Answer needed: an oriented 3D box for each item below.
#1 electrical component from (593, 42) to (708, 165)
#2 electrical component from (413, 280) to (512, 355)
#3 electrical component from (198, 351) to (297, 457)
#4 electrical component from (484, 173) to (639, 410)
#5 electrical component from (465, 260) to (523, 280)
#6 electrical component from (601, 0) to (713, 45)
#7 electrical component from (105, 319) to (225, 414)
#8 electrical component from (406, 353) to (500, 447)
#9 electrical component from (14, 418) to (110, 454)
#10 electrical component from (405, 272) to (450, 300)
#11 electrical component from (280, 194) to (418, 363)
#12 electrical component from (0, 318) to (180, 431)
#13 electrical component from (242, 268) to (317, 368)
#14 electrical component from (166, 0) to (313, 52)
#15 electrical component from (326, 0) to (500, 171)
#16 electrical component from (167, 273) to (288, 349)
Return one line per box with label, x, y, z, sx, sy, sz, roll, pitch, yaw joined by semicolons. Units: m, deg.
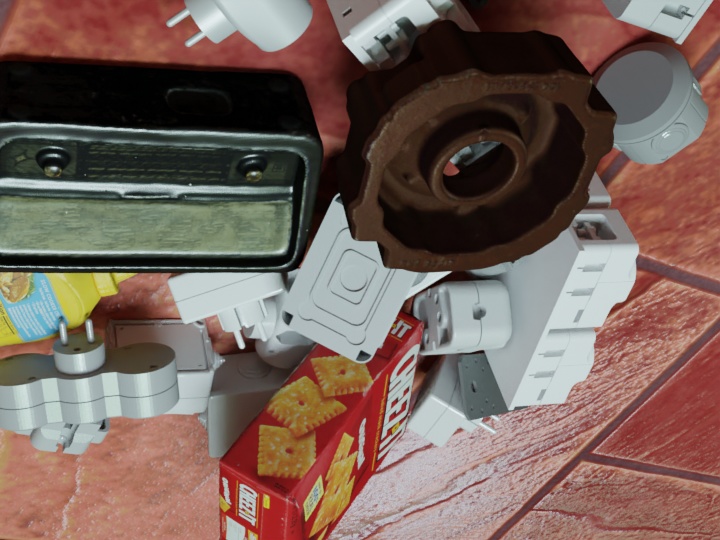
electrical component;0.211;-0.121;0.788;0.080;0.080;0.051;-37;139;19
electrical component;0.088;0.041;0.907;0.059;0.053;0.095;-2;171;-17
electrical component;-0.094;0.116;0.953;0.100;0.048;0.099;-6;136;-13
electrical component;0.160;0.015;0.892;0.060;0.105;0.186;-2;135;-17
electrical component;0.109;-0.014;0.879;0.040;0.040;0.046;5;172;-23
electrical component;0.200;-0.246;0.635;0.060;0.105;0.186;10;130;-27
electrical component;-0.160;0.082;0.886;0.096;0.061;0.061;0;134;-18
electrical component;0.094;0.123;0.979;0.076;0.083;0.047;31;125;-2
electrical component;-0.242;0.114;0.896;0.078;0.058;0.057;13;132;-29
electrical component;0.029;-0.017;0.846;0.121;0.063;0.079;-32;136;15
electrical component;0.000;0.000;0.785;0.078;0.057;0.113;27;106;3
electrical component;-0.206;0.070;0.794;0.138;0.052;0.073;-5;113;-8
electrical component;-0.072;0.039;0.884;0.079;0.043;0.077;6;132;-24
electrical component;-0.083;-0.167;0.667;0.079;0.044;0.077;-31;136;14
electrical component;0.045;-0.145;0.700;0.062;0.089;0.150;-33;135;16
electrical component;-0.095;0.024;0.833;0.083;0.047;0.075;-18;103;3
